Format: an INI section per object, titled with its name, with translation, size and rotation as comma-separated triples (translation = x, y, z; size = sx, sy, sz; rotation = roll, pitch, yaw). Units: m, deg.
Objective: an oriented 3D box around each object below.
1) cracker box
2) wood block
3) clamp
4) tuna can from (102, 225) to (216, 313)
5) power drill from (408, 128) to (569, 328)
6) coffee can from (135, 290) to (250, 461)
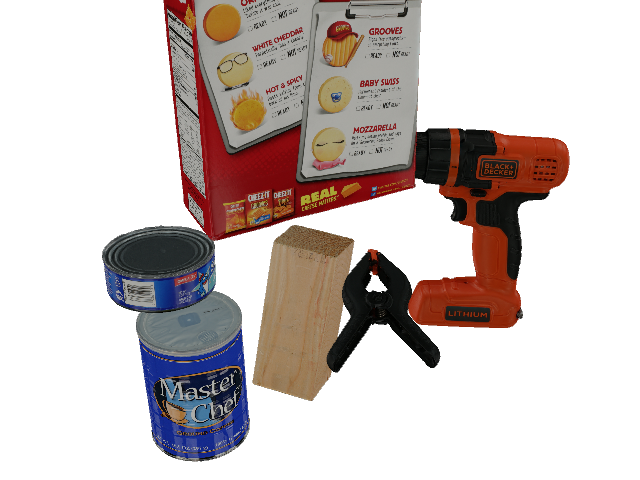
[cracker box]
translation = -0.017, -0.123, 0.720
size = 0.164, 0.214, 0.072
rotation = -15, 33, -22
[wood block]
translation = -0.024, 0.095, 1.434
size = 0.090, 0.206, 0.090
rotation = 14, 20, 13
[clamp]
translation = 0.075, 0.080, 1.186
size = 0.120, 0.171, 0.039
rotation = 8, -42, 2
[tuna can]
translation = -0.123, 0.022, 0.821
size = 0.086, 0.034, 0.086
rotation = -1, 26, 0
[power drill]
translation = 0.127, -0.013, 0.985
size = 0.184, 0.188, 0.057
rotation = 4, 26, 0
[coffee can]
translation = -0.125, 0.134, 1.068
size = 0.103, 0.140, 0.103
rotation = -1, 32, 1
